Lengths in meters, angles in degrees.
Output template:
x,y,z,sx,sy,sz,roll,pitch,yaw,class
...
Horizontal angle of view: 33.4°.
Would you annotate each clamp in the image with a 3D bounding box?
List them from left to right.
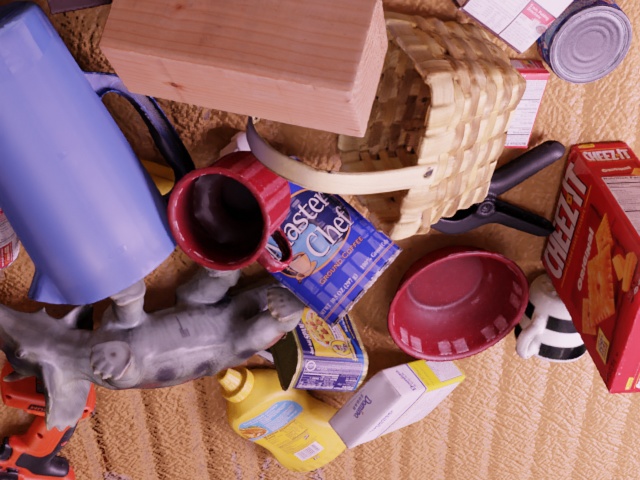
x,y,z,sx,sy,sz,roll,pitch,yaw,class
0.176,-0.052,1.112,0.171,0.039,0.120,-2,124,-12,clamp

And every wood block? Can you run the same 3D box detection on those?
x,y,z,sx,sy,sz,roll,pitch,yaw,class
-0.058,-0.156,0.856,0.206,0.090,0.091,12,165,11,wood block

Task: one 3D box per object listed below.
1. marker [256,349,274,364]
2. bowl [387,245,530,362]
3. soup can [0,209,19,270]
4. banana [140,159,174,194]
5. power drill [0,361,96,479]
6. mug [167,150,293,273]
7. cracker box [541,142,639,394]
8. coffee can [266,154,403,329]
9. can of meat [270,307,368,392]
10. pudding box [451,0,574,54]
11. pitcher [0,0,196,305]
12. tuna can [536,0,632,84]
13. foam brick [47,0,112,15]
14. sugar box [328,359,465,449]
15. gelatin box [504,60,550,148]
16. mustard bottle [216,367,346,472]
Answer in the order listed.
x,y,z,sx,sy,sz,roll,pitch,yaw,class
-0.055,0.129,1.209,0.121,0.020,0.020,33,114,-33,marker
0.146,0.059,1.182,0.162,0.055,0.162,-7,130,-9,bowl
-0.312,-0.027,0.982,0.068,0.068,0.102,-2,129,-14,soup can
-0.150,-0.041,1.038,0.197,0.037,0.070,17,143,-24,banana
-0.341,0.217,1.181,0.184,0.057,0.188,13,127,-28,power drill
-0.066,-0.022,0.932,0.117,0.081,0.093,46,116,-3,mug
0.304,0.025,1.093,0.072,0.214,0.164,-2,128,-11,cracker box
-0.007,0.001,1.023,0.140,0.102,0.103,41,114,4,coffee can
-0.003,0.118,1.160,0.083,0.102,0.057,6,126,-22,can of meat
0.186,-0.236,0.966,0.090,0.039,0.114,28,115,-31,pudding box
-0.220,-0.080,0.911,0.145,0.149,0.243,-16,117,20,pitcher
0.253,-0.193,1.021,0.086,0.034,0.086,-7,129,-9,tuna can
-0.201,-0.231,0.857,0.053,0.051,0.078,-12,130,-6,foam brick
0.090,0.180,1.216,0.093,0.048,0.175,-48,157,21,sugar box
0.177,-0.134,1.052,0.073,0.030,0.089,-1,129,-16,gelatin box
-0.052,0.200,1.241,0.096,0.058,0.191,-32,129,20,mustard bottle
